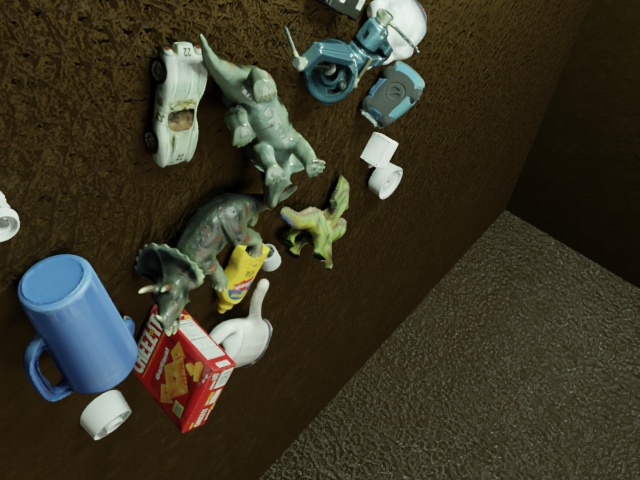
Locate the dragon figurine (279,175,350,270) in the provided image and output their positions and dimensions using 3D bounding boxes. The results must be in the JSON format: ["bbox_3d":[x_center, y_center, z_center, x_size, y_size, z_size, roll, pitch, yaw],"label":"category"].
[{"bbox_3d":[0.004,-0.068,1.359,0.402,0.123,0.246,70,42,-63],"label":"dragon figurine"}]

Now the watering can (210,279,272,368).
[{"bbox_3d":[-0.197,0.238,1.328,0.345,0.105,0.223,-49,157,10],"label":"watering can"}]

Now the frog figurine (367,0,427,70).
[{"bbox_3d":[0.138,-0.434,1.075,0.160,0.124,0.135,-40,120,-9],"label":"frog figurine"}]
